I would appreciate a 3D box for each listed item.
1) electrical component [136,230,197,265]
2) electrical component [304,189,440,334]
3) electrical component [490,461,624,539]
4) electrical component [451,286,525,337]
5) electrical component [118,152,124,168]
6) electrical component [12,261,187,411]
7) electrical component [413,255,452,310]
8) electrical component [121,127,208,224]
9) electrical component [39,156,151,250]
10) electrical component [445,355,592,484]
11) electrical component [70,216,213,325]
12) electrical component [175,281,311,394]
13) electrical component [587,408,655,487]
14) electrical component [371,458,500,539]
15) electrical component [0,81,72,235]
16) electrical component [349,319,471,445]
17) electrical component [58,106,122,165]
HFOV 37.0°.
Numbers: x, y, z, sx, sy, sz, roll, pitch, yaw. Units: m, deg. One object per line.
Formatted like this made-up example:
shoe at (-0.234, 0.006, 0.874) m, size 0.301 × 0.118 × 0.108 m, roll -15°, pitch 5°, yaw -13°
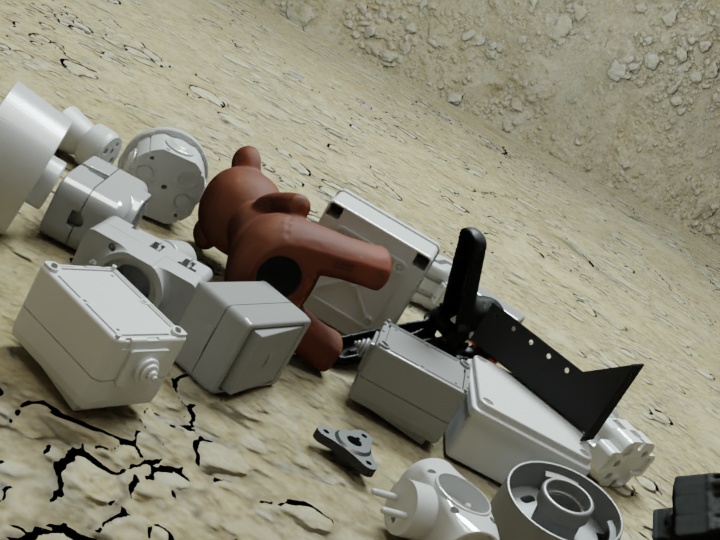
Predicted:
electrical component at (-0.160, -0.008, 0.855) m, size 0.044 × 0.044 × 0.065 m, roll 37°, pitch 13°, yaw 21°
electrical component at (0.000, 0.000, 0.985) m, size 0.109 × 0.108 × 0.056 m, roll 31°, pitch 19°, yaw 2°
electrical component at (0.142, 0.189, 0.788) m, size 0.099 × 0.064 × 0.099 m, roll 16°, pitch 26°, yaw -8°
electrical component at (0.143, 0.052, 1.184) m, size 0.066 × 0.047 × 0.077 m, roll 34°, pitch 14°, yaw 13°
electrical component at (-0.214, -0.103, 1.051) m, size 0.040 × 0.040 × 0.046 m, roll 27°, pitch 10°, yaw -11°
electrical component at (-0.158, 0.046, 0.660) m, size 0.096 × 0.061 × 0.062 m, roll 39°, pitch 18°, yaw 28°
electrical component at (0.071, 0.008, 1.175) m, size 0.057 × 0.058 × 0.078 m, roll 27°, pitch 16°, yaw -21°
electrical component at (-0.179, -0.086, 0.987) m, size 0.080 × 0.080 × 0.051 m, roll 24°, pitch 22°, yaw -21°
electrical component at (-0.209, -0.049, 0.867) m, size 0.059 × 0.053 × 0.095 m, roll 28°, pitch 16°, yaw -6°
electrical component at (0.128, 0.134, 0.898) m, size 0.109 × 0.056 × 0.108 m, roll 28°, pitch 16°, yaw -5°
electrical component at (-0.163, 0.007, 0.788) m, size 0.089 × 0.050 × 0.055 m, roll 29°, pitch 16°, yaw -1°
electrical component at (-0.081, 0.049, 0.782) m, size 0.061 × 0.061 × 0.096 m, roll 38°, pitch 18°, yaw 25°
electrical component at (0.228, 0.160, 0.991) m, size 0.078 × 0.058 × 0.057 m, roll 14°, pitch 26°, yaw -44°
electrical component at (0.043, 0.158, 0.701) m, size 0.079 × 0.044 × 0.077 m, roll 21°, pitch 18°, yaw -29°
electrical component at (-0.253, -0.077, 0.791) m, size 0.060 × 0.108 × 0.108 m, roll 32°, pitch 15°, yaw -17°
electrical component at (0.033, 0.088, 0.862) m, size 0.096 × 0.061 × 0.061 m, roll 29°, pitch 18°, yaw 0°
electrical component at (-0.260, -0.122, 1.015) m, size 0.055 × 0.045 × 0.045 m, roll 33°, pitch 16°, yaw 8°
